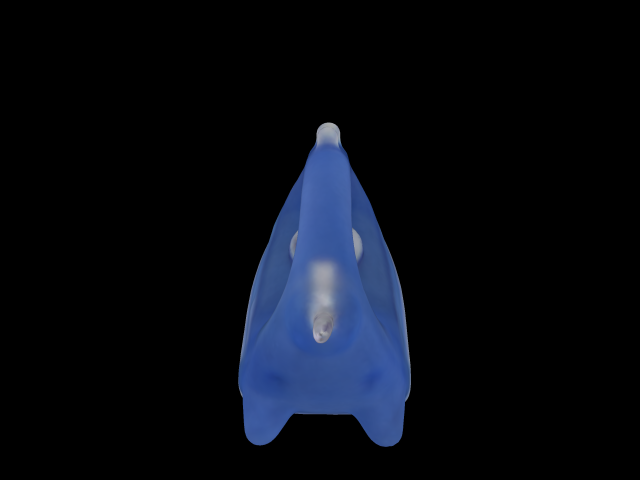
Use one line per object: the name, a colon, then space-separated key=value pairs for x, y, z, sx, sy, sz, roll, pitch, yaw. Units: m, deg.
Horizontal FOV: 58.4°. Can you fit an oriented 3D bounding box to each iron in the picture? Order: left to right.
iron: x=0.004 y=0.001 z=0.400 sx=0.118 sy=0.141 sz=0.258 roll=0 pitch=51 yaw=0
